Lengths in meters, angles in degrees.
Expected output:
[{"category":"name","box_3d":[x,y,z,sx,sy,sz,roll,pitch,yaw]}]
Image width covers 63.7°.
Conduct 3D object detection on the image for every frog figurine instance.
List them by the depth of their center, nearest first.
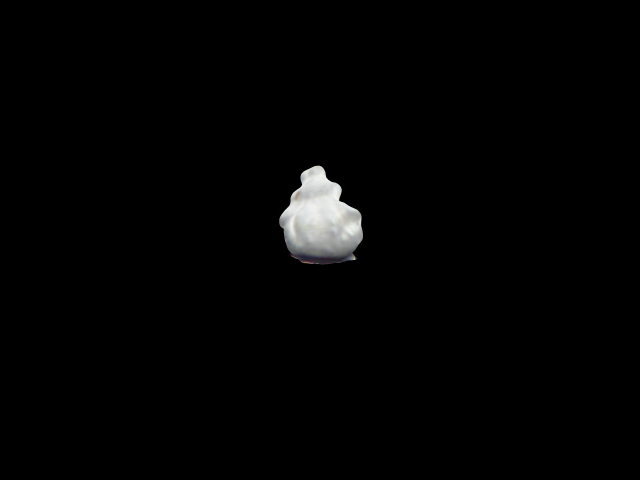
[{"category":"frog figurine","box_3d":[0.003,-0.043,0.850,0.137,0.159,0.123,3,6,24]}]
